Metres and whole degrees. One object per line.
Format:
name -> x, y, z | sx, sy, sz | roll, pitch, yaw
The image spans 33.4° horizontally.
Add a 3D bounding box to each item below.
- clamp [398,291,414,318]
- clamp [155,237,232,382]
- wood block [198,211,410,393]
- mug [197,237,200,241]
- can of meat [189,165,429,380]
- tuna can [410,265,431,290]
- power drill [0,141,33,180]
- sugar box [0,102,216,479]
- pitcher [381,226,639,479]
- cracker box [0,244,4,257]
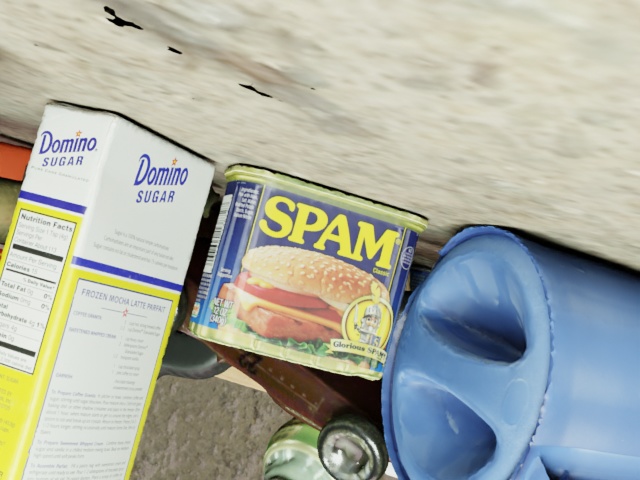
clamp -> 0.084, 0.047, 0.638 | 0.172, 0.039, 0.120 | -19, 148, 34
clamp -> -0.113, 0.046, 0.721 | 0.210, 0.164, 0.036 | -27, 159, 22
wood block -> -0.047, 0.044, 0.773 | 0.206, 0.090, 0.090 | 12, -152, 30
mug -> -0.129, 0.016, 0.653 | 0.117, 0.081, 0.093 | -5, -144, -13
can of meat -> -0.007, 0.018, 0.526 | 0.102, 0.084, 0.057 | 16, 176, -16
tuna can -> 0.099, 0.046, 0.855 | 0.086, 0.034, 0.086 | 15, 176, 1
power drill -> -0.239, -0.042, 0.742 | 0.184, 0.057, 0.188 | 13, 180, -35
sugar box -> -0.107, 0.036, 0.482 | 0.048, 0.176, 0.093 | 11, 174, 24
pitcher -> 0.165, 0.089, 0.524 | 0.242, 0.149, 0.145 | 13, 166, -25
cracker box -> -0.244, 0.009, 0.889 | 0.164, 0.072, 0.213 | 15, -163, -7
